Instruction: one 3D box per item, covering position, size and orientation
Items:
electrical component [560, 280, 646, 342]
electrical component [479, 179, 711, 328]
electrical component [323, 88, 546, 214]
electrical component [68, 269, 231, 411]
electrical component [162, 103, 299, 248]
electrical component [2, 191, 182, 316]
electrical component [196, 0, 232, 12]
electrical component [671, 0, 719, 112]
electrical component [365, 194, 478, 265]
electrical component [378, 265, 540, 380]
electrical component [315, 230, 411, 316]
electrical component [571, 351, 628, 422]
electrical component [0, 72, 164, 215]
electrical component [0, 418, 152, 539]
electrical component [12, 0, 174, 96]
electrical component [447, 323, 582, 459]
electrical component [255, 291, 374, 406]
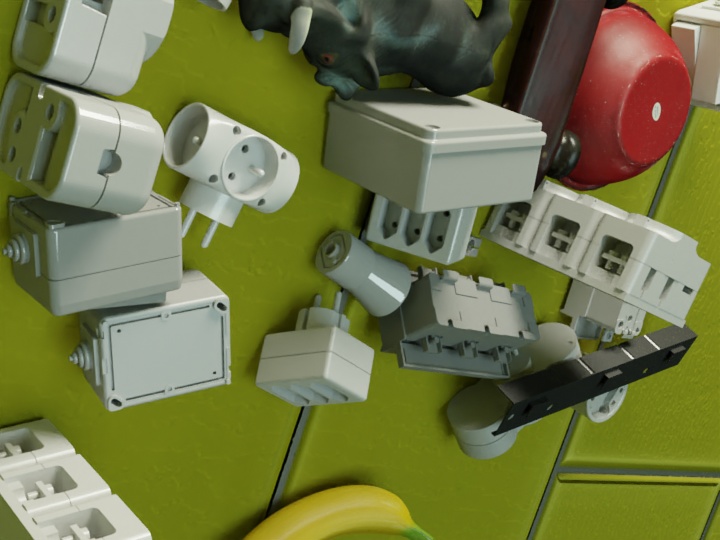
[{"bbox_3d":[0.219,0.027,0.947,0.042,0.064,0.081,6,104,-43],"label":"electrical component"},{"bbox_3d":[0.183,-0.020,0.837,0.089,0.150,0.061,21,95,-43],"label":"electrical component"},{"bbox_3d":[0.049,-0.083,0.727,0.109,0.109,0.056,-9,116,-37],"label":"electrical component"},{"bbox_3d":[-0.134,0.041,0.663,0.096,0.061,0.061,-11,115,-28],"label":"electrical component"},{"bbox_3d":[-0.087,-0.052,0.669,0.077,0.044,0.079,26,91,-43],"label":"electrical component"},{"bbox_3d":[-0.157,-0.010,0.617,0.096,0.062,0.061,-13,116,-36],"label":"electrical component"},{"bbox_3d":[-0.076,-0.195,0.618,0.043,0.043,0.081,31,87,-43],"label":"electrical component"},{"bbox_3d":[0.307,-0.191,0.928,0.061,0.062,0.096,-23,122,-31],"label":"electrical component"},{"bbox_3d":[0.051,-0.039,0.783,0.077,0.066,0.047,-18,124,-67],"label":"electrical component"},{"bbox_3d":[0.077,0.038,0.825,0.121,0.063,0.078,11,61,-42],"label":"electrical component"},{"bbox_3d":[0.000,0.000,0.768,0.065,0.044,0.044,35,85,-38],"label":"electrical component"},{"bbox_3d":[0.209,0.105,0.983,0.055,0.047,0.055,-17,119,-34],"label":"electrical component"},{"bbox_3d":[-0.149,-0.067,0.576,0.059,0.095,0.053,10,101,-42],"label":"electrical component"},{"bbox_3d":[-0.173,0.159,0.616,0.062,0.150,0.089,-10,115,-36],"label":"electrical component"},{"bbox_3d":[-0.140,-0.146,0.578,0.059,0.054,0.095,11,101,-42],"label":"electrical component"},{"bbox_3d":[0.129,0.089,0.906,0.138,0.052,0.073,-38,129,-21],"label":"electrical component"},{"bbox_3d":[-0.028,0.051,0.755,0.047,0.066,0.076,35,56,-43],"label":"electrical component"}]
